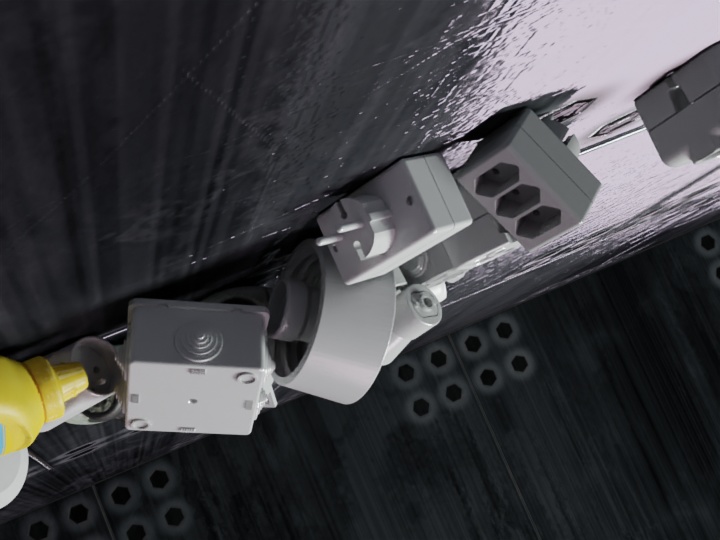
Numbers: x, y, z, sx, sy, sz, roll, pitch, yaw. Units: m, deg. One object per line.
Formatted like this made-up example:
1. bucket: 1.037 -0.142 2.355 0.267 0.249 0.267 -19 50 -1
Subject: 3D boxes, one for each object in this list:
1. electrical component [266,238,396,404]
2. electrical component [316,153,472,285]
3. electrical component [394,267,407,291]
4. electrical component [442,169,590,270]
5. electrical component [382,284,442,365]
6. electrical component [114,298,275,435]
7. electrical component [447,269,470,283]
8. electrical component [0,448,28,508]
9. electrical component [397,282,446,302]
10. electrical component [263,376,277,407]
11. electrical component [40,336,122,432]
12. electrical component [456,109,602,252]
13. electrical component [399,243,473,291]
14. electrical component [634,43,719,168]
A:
1. electrical component: -0.027 0.031 0.712 0.060 0.108 0.108 13 156 -22
2. electrical component: 0.007 -0.026 0.630 0.076 0.047 0.083 -16 169 -46
3. electrical component: 0.000 0.000 0.792 0.055 0.047 0.055 -24 173 -3
4. electrical component: 0.097 -0.046 0.723 0.095 0.059 0.054 -26 172 21
5. electrical component: 0.030 0.039 0.807 0.044 0.044 0.065 -15 163 -49
6. electrical component: -0.107 0.065 0.694 0.100 0.048 0.099 4 142 -11
7. electrical component: 0.095 -0.016 1.010 0.046 0.040 0.040 -35 168 28
8. electrical component: -0.280 0.134 0.756 0.051 0.080 0.080 -22 174 33
9. electrical component: 0.040 0.013 0.987 0.059 0.053 0.095 -22 172 -12
10. electrical component: -0.099 0.082 0.966 0.042 0.081 0.063 -1 -150 22
11. electrical component: -0.212 0.081 0.724 0.077 0.043 0.079 -29 171 34
12. electrical component: 0.107 -0.064 0.642 0.047 0.066 0.076 -33 -162 49
13. electrical component: 0.056 -0.017 0.832 0.080 0.051 0.080 -23 172 -3
14. electrical component: 0.237 -0.109 0.716 0.054 0.059 0.095 -20 172 -26
